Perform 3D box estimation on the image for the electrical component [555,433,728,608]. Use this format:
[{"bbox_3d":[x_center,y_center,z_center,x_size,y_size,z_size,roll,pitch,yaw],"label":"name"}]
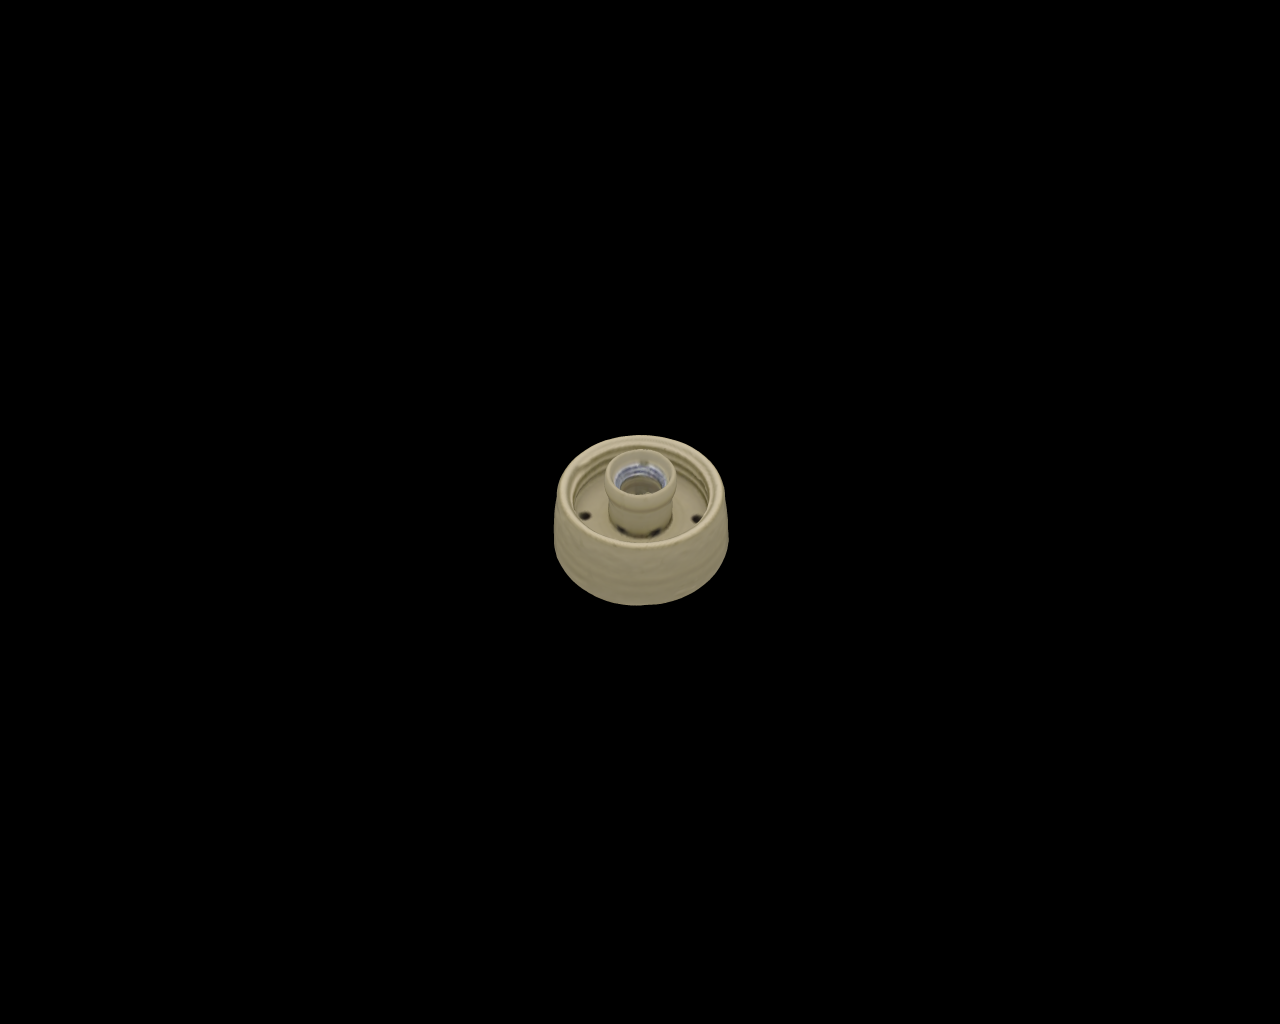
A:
[{"bbox_3d":[0.001,-0.003,0.650,0.108,0.108,0.060,0,-45,0],"label":"electrical component"}]
